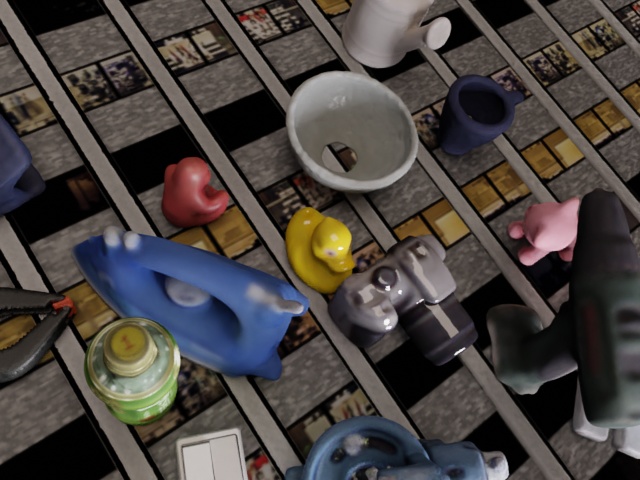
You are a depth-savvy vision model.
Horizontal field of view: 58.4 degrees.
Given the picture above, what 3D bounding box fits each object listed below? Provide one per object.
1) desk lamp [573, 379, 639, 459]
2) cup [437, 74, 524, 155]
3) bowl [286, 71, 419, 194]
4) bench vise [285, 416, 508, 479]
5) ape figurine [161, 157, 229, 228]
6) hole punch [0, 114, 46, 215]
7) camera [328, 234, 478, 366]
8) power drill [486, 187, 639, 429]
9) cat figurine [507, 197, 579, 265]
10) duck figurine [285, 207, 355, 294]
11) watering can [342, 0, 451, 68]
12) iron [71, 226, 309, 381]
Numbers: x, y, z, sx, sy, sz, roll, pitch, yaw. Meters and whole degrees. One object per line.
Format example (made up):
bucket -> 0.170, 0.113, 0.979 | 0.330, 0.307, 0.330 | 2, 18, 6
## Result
desk lamp -> 0.400, 0.124, 0.636 | 0.118, 0.213, 0.203 | 22, 64, -5
cup -> 0.208, -0.162, 0.771 | 0.118, 0.095, 0.091 | -19, 74, -21
bowl -> 0.032, -0.123, 0.718 | 0.168, 0.074, 0.167 | 6, 66, -13
bench vise -> 0.080, 0.203, 0.512 | 0.208, 0.219, 0.121 | -20, 74, -21
ape figurine -> -0.142, -0.059, 0.634 | 0.076, 0.092, 0.078 | -39, 82, -25
hole punch -> -0.353, -0.077, 0.585 | 0.101, 0.091, 0.108 | -39, 82, -25
camera -> 0.105, 0.076, 0.639 | 0.143, 0.100, 0.137 | -31, 78, -24
power drill -> 0.266, 0.087, 0.618 | 0.076, 0.208, 0.229 | 2, 67, -14
cat figurine -> 0.301, -0.017, 0.722 | 0.128, 0.117, 0.067 | -8, 70, -18
duck figurine -> 0.006, 0.002, 0.652 | 0.078, 0.086, 0.104 | -22, 75, -22
watering can -> 0.107, -0.324, 0.756 | 0.173, 0.194, 0.101 | 38, 64, 3
iron -> -0.135, 0.040, 0.567 | 0.258, 0.141, 0.119 | 24, 64, -4
